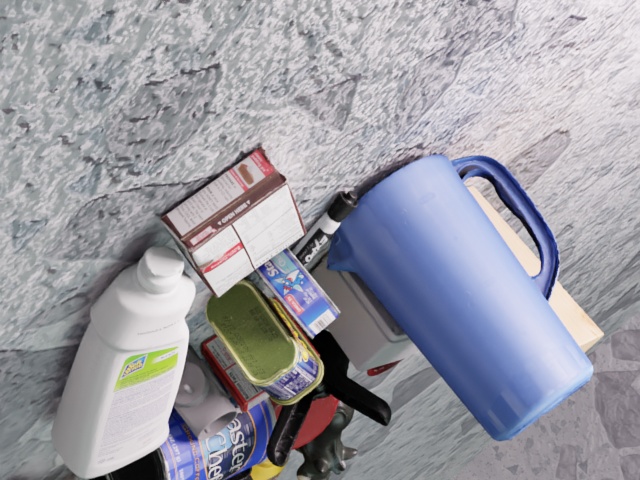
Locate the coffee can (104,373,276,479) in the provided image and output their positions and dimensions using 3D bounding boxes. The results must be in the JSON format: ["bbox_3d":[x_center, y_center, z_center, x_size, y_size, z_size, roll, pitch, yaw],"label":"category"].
[{"bbox_3d":[-0.125,0.191,1.022,0.140,0.103,0.103,-17,151,-45],"label":"coffee can"}]

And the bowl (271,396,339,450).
[{"bbox_3d":[-0.035,0.173,1.134,0.162,0.055,0.162,-20,135,-21],"label":"bowl"}]

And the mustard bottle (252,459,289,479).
[{"bbox_3d":[-0.090,0.309,1.409,0.096,0.058,0.192,-22,154,-35],"label":"mustard bottle"}]

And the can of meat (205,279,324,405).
[{"bbox_3d":[-0.050,0.089,0.934,0.057,0.102,0.084,-38,158,0],"label":"can of meat"}]

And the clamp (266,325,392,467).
[{"bbox_3d":[0.005,0.136,1.026,0.120,0.171,0.039,-12,130,6],"label":"clamp"}]

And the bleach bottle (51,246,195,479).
[{"bbox_3d":[-0.143,0.091,0.836,0.102,0.068,0.251,-24,153,-38],"label":"bleach bottle"}]

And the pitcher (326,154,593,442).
[{"bbox_3d":[0.137,0.046,0.951,0.144,0.243,0.149,-15,154,-52],"label":"pitcher"}]

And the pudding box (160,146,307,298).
[{"bbox_3d":[-0.061,-0.010,0.791,0.090,0.039,0.113,-37,162,-7],"label":"pudding box"}]

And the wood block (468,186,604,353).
[{"bbox_3d":[0.173,0.052,1.080,0.090,0.206,0.090,-10,146,-54],"label":"wood block"}]

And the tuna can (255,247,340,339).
[{"bbox_3d":[-0.021,0.040,0.899,0.034,0.086,0.086,-39,160,-2],"label":"tuna can"}]

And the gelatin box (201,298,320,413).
[{"bbox_3d":[-0.056,0.108,1.005,0.089,0.073,0.030,-32,159,-18],"label":"gelatin box"}]

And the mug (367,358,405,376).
[{"bbox_3d":[0.061,0.094,1.164,0.093,0.081,0.117,-25,156,-33],"label":"mug"}]

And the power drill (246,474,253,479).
[{"bbox_3d":[-0.147,0.325,1.190,0.188,0.184,0.057,-31,161,9],"label":"power drill"}]

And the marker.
[{"bbox_3d":[-0.006,0.001,0.937,0.020,0.020,0.121,-9,145,-54],"label":"marker"}]

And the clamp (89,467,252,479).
[{"bbox_3d":[-0.169,0.262,1.026,0.210,0.036,0.164,-2,-163,-3],"label":"clamp"}]
